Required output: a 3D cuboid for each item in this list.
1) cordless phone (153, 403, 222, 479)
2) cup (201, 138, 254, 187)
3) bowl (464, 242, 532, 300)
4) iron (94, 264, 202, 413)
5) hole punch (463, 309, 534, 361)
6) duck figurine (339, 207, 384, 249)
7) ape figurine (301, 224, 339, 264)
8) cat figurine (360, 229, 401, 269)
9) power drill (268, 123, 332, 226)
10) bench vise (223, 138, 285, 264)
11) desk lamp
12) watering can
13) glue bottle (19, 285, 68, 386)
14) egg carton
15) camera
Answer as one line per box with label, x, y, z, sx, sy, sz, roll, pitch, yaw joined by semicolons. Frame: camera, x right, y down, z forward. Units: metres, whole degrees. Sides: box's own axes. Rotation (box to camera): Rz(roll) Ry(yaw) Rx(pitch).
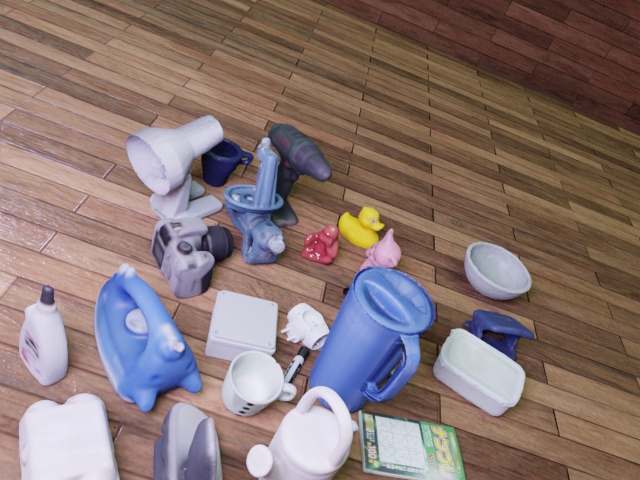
cordless phone;-0.152;0.258;0.723;0.094;0.185;0.147;5;41;-24
cup;-0.213;-0.166;1.276;0.118;0.095;0.091;5;41;-24
bowl;0.402;0.085;1.340;0.168;0.074;0.167;16;38;-12
iron;-0.270;0.119;0.860;0.119;0.141;0.257;-14;52;-40
hole punch;0.370;0.184;1.189;0.109;0.091;0.101;13;38;-16
duck figurine;0.099;-0.039;1.307;0.104;0.086;0.078;33;37;10
ape figurine;0.011;0.004;1.200;0.076;0.092;0.077;-13;51;-40
cat figurine;0.139;0.026;1.225;0.067;0.117;0.128;24;37;-1
power drill;-0.060;-0.136;1.231;0.076;0.208;0.229;-4;45;-33
bench vise;-0.103;-0.074;1.123;0.122;0.219;0.207;-21;56;-44
desk lamp;-0.272;-0.135;1.106;0.117;0.213;0.204;38;39;17
watering can;-0.015;0.278;0.769;0.100;0.194;0.173;37;38;16
glue bottle;-0.372;0.121;0.773;0.078;0.173;0.037;39;39;18
egg carton;-0.316;0.265;0.717;0.107;0.069;0.150;-3;45;-32
camera;-0.221;0.016;1.046;0.137;0.101;0.143;-8;48;-36
